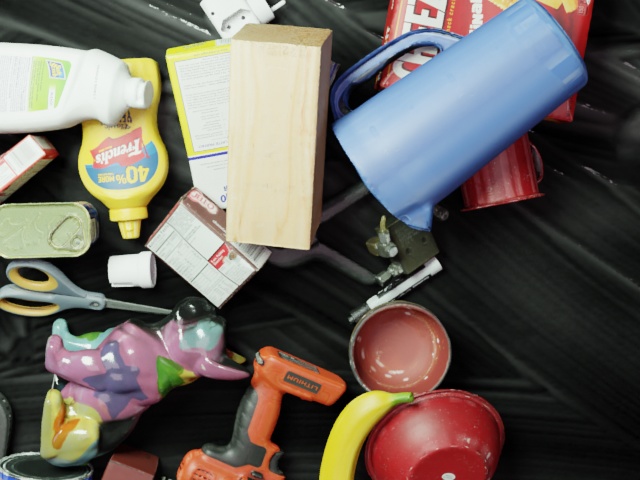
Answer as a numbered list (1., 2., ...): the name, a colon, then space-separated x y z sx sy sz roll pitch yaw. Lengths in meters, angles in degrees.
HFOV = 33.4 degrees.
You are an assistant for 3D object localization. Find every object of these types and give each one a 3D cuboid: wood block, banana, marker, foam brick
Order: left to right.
1. foam brick: -0.212 0.264 1.175 0.053 0.078 0.051 22 92 -5
2. wood block: -0.042 -0.106 1.076 0.090 0.090 0.206 6 113 5
3. banana: 0.034 0.240 1.152 0.070 0.037 0.198 28 103 34
4. marker: 0.083 0.058 1.204 0.121 0.020 0.020 -34 96 0

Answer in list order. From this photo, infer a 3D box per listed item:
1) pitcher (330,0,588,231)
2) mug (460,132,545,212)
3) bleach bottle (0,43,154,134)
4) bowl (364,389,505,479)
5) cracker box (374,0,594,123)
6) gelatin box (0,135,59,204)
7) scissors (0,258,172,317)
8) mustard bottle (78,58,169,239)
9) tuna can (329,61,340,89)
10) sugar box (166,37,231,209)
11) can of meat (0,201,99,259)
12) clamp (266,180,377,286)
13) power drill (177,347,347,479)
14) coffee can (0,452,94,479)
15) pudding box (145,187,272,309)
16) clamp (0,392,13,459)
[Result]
1. pitcher: 0.136 -0.140 1.078 0.243 0.145 0.149 -36 117 9
2. mug: 0.201 -0.081 1.171 0.117 0.093 0.081 -11 90 -33
3. bleach bottle: -0.295 -0.151 1.107 0.251 0.068 0.102 6 94 14
4. bowl: 0.133 0.244 1.173 0.162 0.055 0.162 -4 120 -8
5. cracker box: 0.180 -0.225 1.159 0.213 0.072 0.164 10 94 -3
6. gelatin box: -0.328 -0.075 1.143 0.089 0.073 0.030 -39 95 1
7. scissors: -0.254 0.054 1.164 0.201 0.016 0.096 -1 137 -2
8. mustard bottle: -0.214 -0.097 1.155 0.096 0.058 0.191 -5 95 -2
9. tuna can: -0.011 -0.157 1.147 0.033 0.086 0.086 24 93 -3
10. sugar box: -0.102 -0.124 1.144 0.093 0.048 0.176 -10 114 -2
11. can of meat: -0.291 -0.013 1.144 0.102 0.084 0.057 -2 94 -3
12. clamp: -0.008 0.001 1.185 0.171 0.039 0.120 -10 90 -5
13. power drill: -0.043 0.228 1.192 0.184 0.057 0.187 25 92 -11
14. coffee can: -0.305 0.314 1.162 0.102 0.103 0.140 7 94 -4
15. pudding box: -0.122 0.010 1.157 0.113 0.039 0.090 42 132 -4
16. clamp: -0.410 0.174 1.177 0.164 0.036 0.210 -18 95 -1
